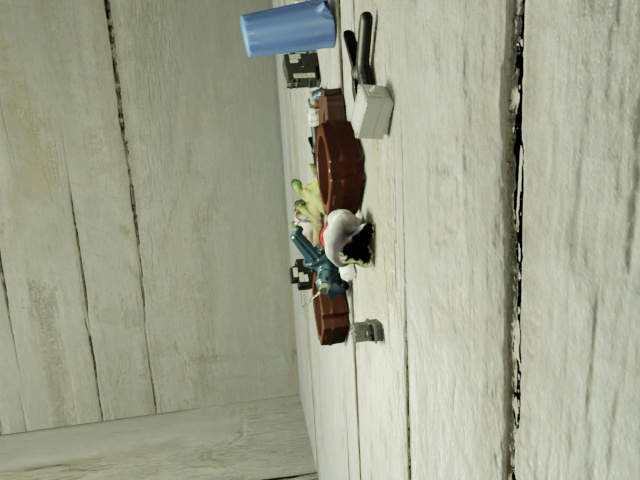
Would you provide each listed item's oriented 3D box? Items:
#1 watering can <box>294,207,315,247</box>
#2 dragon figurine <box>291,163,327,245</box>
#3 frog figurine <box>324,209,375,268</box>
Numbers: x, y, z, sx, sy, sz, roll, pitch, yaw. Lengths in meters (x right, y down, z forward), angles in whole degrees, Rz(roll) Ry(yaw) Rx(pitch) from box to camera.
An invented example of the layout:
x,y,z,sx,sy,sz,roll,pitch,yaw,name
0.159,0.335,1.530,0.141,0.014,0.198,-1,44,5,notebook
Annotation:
x,y,z,sx,sy,sz,roll,pitch,yaw,name
-0.045,-0.053,1.953,0.355,0.104,0.220,-93,2,-62,watering can
0.005,-0.081,1.614,0.248,0.122,0.401,-118,14,-51,dragon figurine
0.054,-0.012,1.191,0.162,0.123,0.135,47,163,59,frog figurine
